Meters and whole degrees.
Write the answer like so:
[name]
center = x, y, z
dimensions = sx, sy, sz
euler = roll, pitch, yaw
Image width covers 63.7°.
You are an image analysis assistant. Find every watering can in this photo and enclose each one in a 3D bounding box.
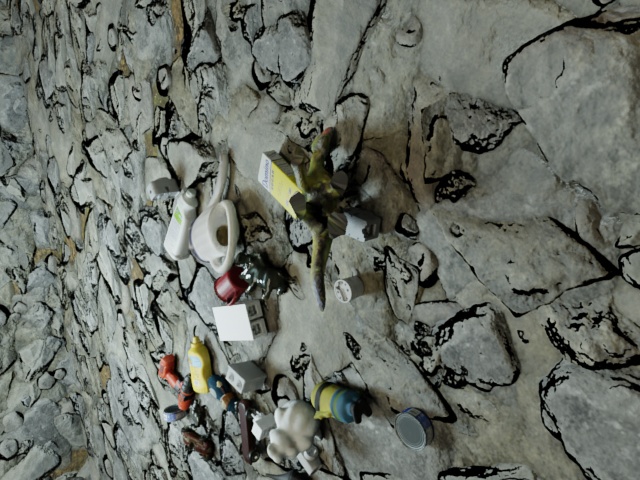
[watering can]
center = -0.310, -0.067, 1.540
dimensions = 0.104, 0.352, 0.222
euler = 6, -18, -37

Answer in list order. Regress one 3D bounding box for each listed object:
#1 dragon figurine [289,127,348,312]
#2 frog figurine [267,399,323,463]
[dragon figurine]
center = 0.003, -0.058, 1.149
dimensions = 0.122, 0.412, 0.242
euler = 2, -4, 4
[frog figurine]
center = -0.078, 0.504, 1.368
dimensions = 0.160, 0.120, 0.139
euler = -13, 49, -43
